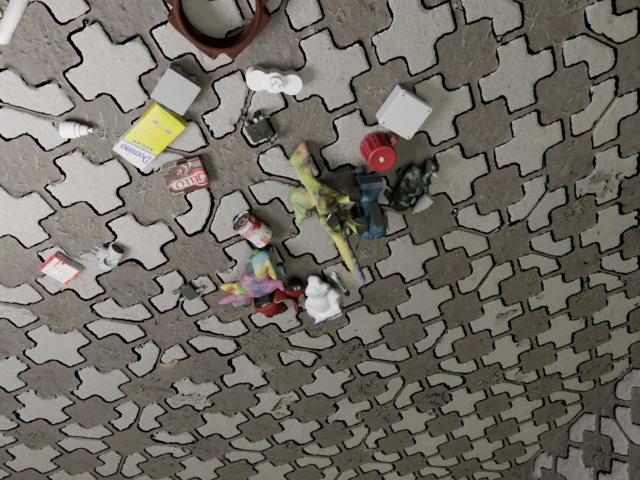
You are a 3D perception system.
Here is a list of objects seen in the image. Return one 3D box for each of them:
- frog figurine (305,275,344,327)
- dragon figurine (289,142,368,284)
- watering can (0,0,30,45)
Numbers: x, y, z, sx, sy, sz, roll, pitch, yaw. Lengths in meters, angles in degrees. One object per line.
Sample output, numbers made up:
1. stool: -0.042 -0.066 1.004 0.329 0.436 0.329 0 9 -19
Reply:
1. frog figurine: 0.003 0.188 1.716 0.136 0.159 0.124 -25 1 37
2. dragon figurine: 0.004 -0.073 1.450 0.123 0.404 0.244 -26 24 -29
3. watering can: -0.524 -0.548 0.984 0.344 0.229 0.103 -39 -39 18
